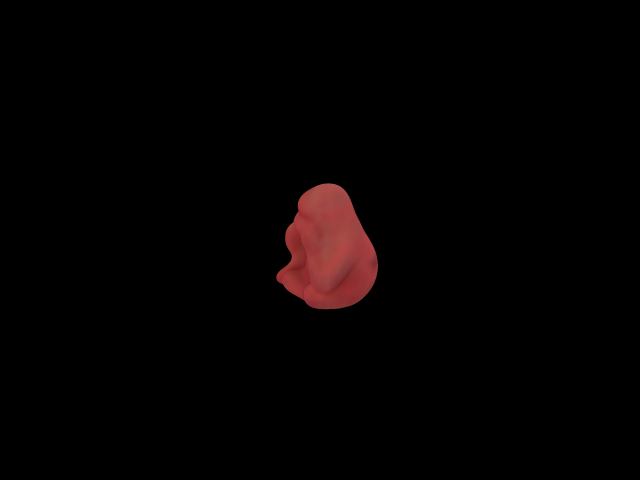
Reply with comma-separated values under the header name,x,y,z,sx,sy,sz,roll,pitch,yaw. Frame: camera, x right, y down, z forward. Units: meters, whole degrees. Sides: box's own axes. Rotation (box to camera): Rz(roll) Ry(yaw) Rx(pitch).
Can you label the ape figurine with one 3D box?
name,x,y,z,sx,sy,sz,roll,pitch,yaw
ape figurine,0.004,0.001,0.400,0.076,0.092,0.078,2,36,3
